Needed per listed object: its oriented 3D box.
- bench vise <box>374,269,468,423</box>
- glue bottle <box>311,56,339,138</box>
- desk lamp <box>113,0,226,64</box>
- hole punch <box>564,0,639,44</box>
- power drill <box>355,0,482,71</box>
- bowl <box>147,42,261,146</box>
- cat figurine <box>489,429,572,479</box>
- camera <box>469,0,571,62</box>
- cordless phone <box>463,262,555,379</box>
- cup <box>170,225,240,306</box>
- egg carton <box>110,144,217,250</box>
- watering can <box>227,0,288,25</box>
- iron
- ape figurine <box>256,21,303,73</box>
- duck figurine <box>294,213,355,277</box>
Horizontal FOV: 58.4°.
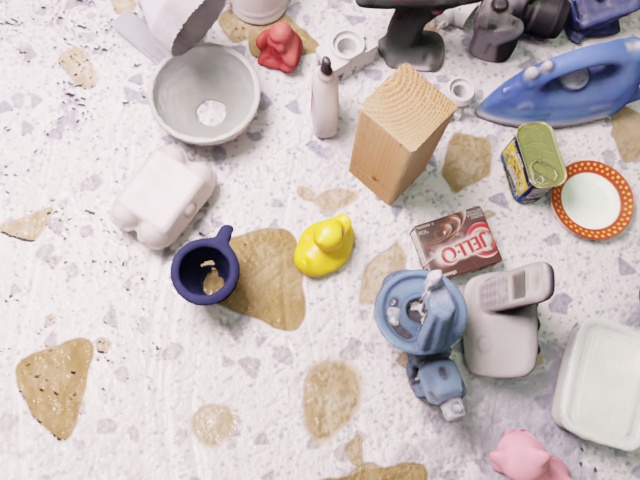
[{"bbox_3d":[0.153,0.118,0.727,0.121,0.220,0.207,-34,79,-10],"label":"bench vise"},{"bbox_3d":[0.007,-0.217,0.833,0.037,0.173,0.078,-10,76,-4],"label":"glue bottle"},{"bbox_3d":[-0.232,-0.341,0.836,0.203,0.213,0.118,38,77,8],"label":"desk lamp"},{"bbox_3d":[0.456,-0.395,0.939,0.101,0.091,0.108,-9,76,-4],"label":"hole punch"},{"bbox_3d":[0.163,-0.341,0.853,0.229,0.208,0.075,4,75,-1],"label":"power drill"},{"bbox_3d":[-0.171,-0.211,0.876,0.167,0.075,0.167,1,75,-2],"label":"bowl"},{"bbox_3d":[0.276,0.290,0.739,0.127,0.118,0.067,31,76,6],"label":"cat figurine"},{"bbox_3d":[0.326,-0.365,0.922,0.136,0.101,0.143,18,75,3],"label":"camera"},{"bbox_3d":[0.254,0.105,0.752,0.094,0.185,0.147,1,75,-2],"label":"cordless phone"},{"bbox_3d":[-0.149,0.040,0.801,0.091,0.095,0.118,23,76,4],"label":"cup"},{"bbox_3d":[-0.226,-0.063,0.838,0.107,0.069,0.150,32,76,6],"label":"egg carton"},{"bbox_3d":[-0.095,-0.435,0.876,0.101,0.194,0.173,44,78,9],"label":"watering can"},{"bbox_3d":[0.377,-0.249,0.872,0.258,0.141,0.118,-14,76,-6],"label":"iron"},{"bbox_3d":[-0.061,-0.308,0.897,0.076,0.092,0.078,-29,78,-9],"label":"ape figurine"},{"bbox_3d":[0.008,0.003,0.821,0.077,0.086,0.105,44,78,9],"label":"duck figurine"}]
